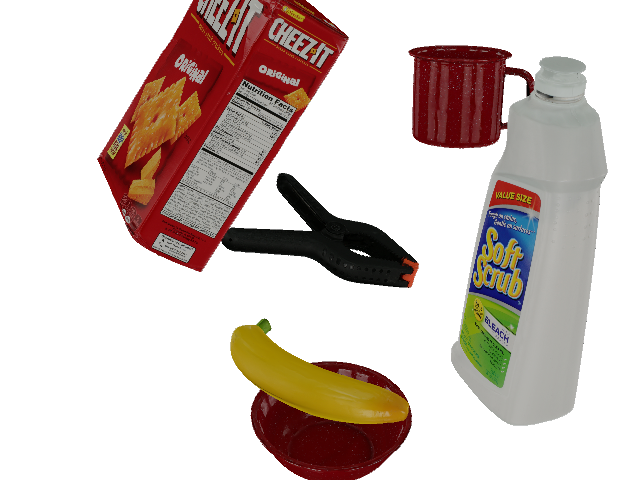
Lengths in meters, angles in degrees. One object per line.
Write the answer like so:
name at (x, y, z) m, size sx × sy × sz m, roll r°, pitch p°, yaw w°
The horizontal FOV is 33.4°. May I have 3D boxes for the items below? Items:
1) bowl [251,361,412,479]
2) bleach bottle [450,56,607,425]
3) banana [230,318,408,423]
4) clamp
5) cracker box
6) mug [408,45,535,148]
bowl at (0.011, 0.194, 1.081) m, size 0.162 × 0.055 × 0.162 m, roll 0°, pitch 33°, yaw 0°
bleach bottle at (0.142, -0.002, 0.717) m, size 0.068 × 0.251 × 0.103 m, roll -10°, pitch 32°, yaw -18°
banana at (-0.017, 0.104, 0.852) m, size 0.069 × 0.037 × 0.198 m, roll -24°, pitch 32°, yaw -30°
clamp at (0.004, 0.003, 1.178) m, size 0.210 × 0.036 × 0.164 m, roll 27°, pitch 36°, yaw 16°
cracker box at (-0.087, -0.108, 0.842) m, size 0.072 × 0.214 × 0.164 m, roll 25°, pitch 16°, yaw -31°
mug at (0.137, -0.131, 0.974) m, size 0.117 × 0.081 × 0.093 m, roll 4°, pitch 18°, yaw 12°
